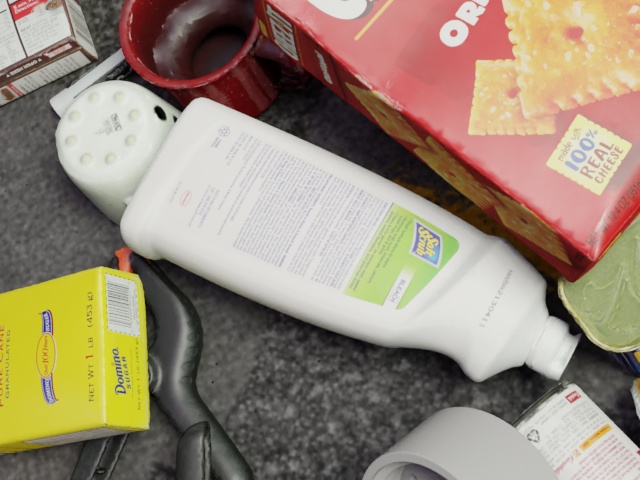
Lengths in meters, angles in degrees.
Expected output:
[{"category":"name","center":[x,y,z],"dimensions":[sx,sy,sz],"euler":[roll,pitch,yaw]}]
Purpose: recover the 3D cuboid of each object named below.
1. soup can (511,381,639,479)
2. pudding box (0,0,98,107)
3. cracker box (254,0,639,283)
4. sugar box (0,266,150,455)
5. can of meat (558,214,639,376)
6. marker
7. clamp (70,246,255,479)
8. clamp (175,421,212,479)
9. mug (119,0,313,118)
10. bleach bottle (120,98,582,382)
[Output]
[{"category":"soup can","center":[0.142,0.132,0.553],"dimensions":[0.068,0.068,0.102],"euler":[-43,68,0]},{"category":"pudding box","center":[-0.218,-0.160,0.753],"dimensions":[0.090,0.039,0.113],"euler":[-25,68,6]},{"category":"cracker box","center":[0.097,-0.110,0.528],"dimensions":[0.214,0.072,0.164],"euler":[40,83,10]},{"category":"sugar box","center":[-0.184,0.080,0.644],"dimensions":[0.176,0.048,0.093],"euler":[-14,70,27]},{"category":"can of meat","center":[0.184,0.022,0.561],"dimensions":[0.102,0.083,0.057],"euler":[-38,62,8]},{"category":"marker","center":[-0.131,-0.124,0.729],"dimensions":[0.121,0.020,0.020],"euler":[-36,68,2]},{"category":"clamp","center":[-0.115,0.093,0.651],"dimensions":[0.120,0.039,0.171],"euler":[-19,70,4]},{"category":"clamp","center":[-0.067,0.217,0.591],"dimensions":[0.164,0.036,0.210],"euler":[43,92,8]},{"category":"mug","center":[-0.058,-0.120,0.674],"dimensions":[0.117,0.081,0.093],"euler":[15,79,19]},{"category":"bleach bottle","center":[0.020,0.015,0.594],"dimensions":[0.251,0.068,0.102],"euler":[27,83,14]}]
